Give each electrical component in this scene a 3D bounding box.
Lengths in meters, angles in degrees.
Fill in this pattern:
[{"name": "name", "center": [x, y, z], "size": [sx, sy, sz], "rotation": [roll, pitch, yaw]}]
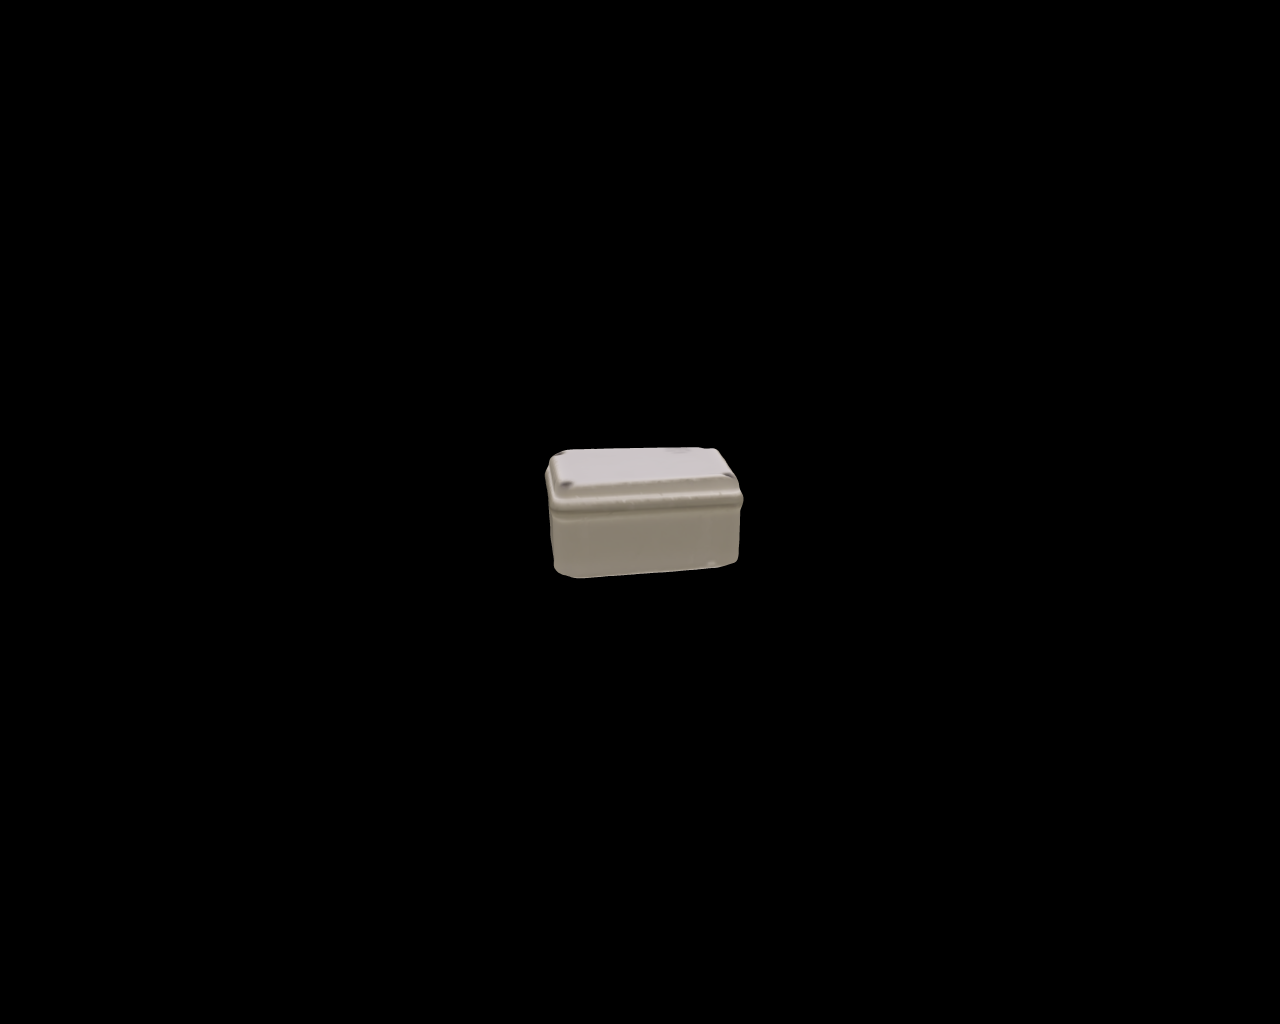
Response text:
[{"name": "electrical component", "center": [0.001, -0.003, 0.650], "size": [0.113, 0.057, 0.078], "rotation": [-3, 20, -7]}]
